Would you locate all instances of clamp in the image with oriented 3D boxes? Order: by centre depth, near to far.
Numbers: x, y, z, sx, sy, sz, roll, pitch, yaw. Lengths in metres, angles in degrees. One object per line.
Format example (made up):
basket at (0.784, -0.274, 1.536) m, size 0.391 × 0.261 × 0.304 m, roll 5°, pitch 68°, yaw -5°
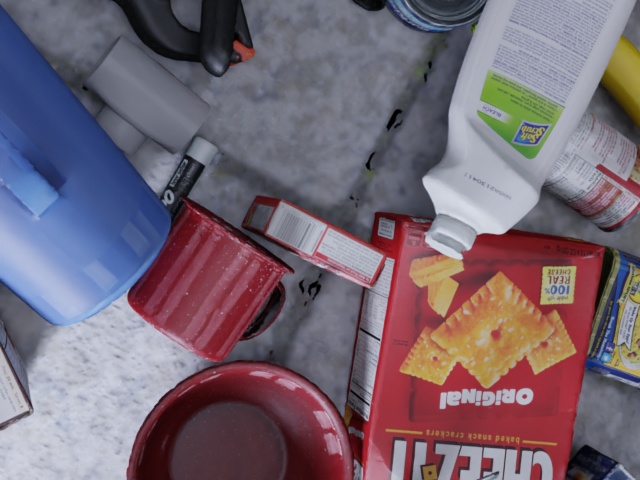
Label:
clamp at (-0.120, -0.174, 0.721) m, size 0.120 × 0.039 × 0.171 m, roll -43°, pitch 104°, yaw -8°
clamp at (-0.044, -0.226, 0.730) m, size 0.164 × 0.036 × 0.210 m, roll -21°, pitch 92°, yaw -36°

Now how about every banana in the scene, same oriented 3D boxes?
banana at (0.208, -0.133, 0.812) m, size 0.197 × 0.037 × 0.069 m, roll 30°, pitch 82°, yaw -7°

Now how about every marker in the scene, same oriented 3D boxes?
marker at (-0.110, -0.017, 0.750) m, size 0.020 × 0.020 × 0.121 m, roll 31°, pitch 86°, yaw -16°

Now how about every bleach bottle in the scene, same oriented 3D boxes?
bleach bottle at (0.134, -0.107, 0.740) m, size 0.102 × 0.068 × 0.251 m, roll 27°, pitch 82°, yaw 8°

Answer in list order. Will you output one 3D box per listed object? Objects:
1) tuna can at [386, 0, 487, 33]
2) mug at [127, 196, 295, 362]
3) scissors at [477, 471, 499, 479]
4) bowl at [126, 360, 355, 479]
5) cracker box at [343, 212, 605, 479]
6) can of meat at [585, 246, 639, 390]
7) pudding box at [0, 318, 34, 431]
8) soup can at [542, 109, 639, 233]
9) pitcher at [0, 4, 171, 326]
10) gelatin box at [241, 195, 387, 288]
tuna can at (0.088, -0.196, 0.781) m, size 0.086 × 0.034 × 0.086 m, roll -1°, pitch 96°, yaw -16°
mug at (-0.071, 0.033, 0.736) m, size 0.117 × 0.093 × 0.081 m, roll 34°, pitch 91°, yaw -46°
scissors at (0.073, 0.203, 0.756) m, size 0.096 × 0.202 × 0.016 m, roll 28°, pitch 48°, yaw -36°
bowl at (-0.060, 0.163, 0.759) m, size 0.162 × 0.055 × 0.162 m, roll 0°, pitch 91°, yaw -16°
cracker box at (0.110, 0.095, 0.796) m, size 0.164 × 0.072 × 0.214 m, roll 8°, pitch 94°, yaw -16°
can of meat at (0.242, 0.062, 0.838) m, size 0.083 × 0.057 × 0.102 m, roll 19°, pitch 89°, yaw -15°
pudding box at (-0.225, 0.061, 0.687) m, size 0.039 × 0.090 × 0.113 m, roll -26°, pitch 102°, yaw -13°
soup can at (0.197, -0.060, 0.807) m, size 0.102 × 0.069 × 0.068 m, roll 32°, pitch 86°, yaw -16°
pitcher at (-0.203, -0.060, 0.646) m, size 0.145 × 0.149 × 0.242 m, roll -26°, pitch 117°, yaw 31°
gelatin box at (-0.005, 0.001, 0.753) m, size 0.089 × 0.073 × 0.030 m, roll 27°, pitch 87°, yaw -17°
